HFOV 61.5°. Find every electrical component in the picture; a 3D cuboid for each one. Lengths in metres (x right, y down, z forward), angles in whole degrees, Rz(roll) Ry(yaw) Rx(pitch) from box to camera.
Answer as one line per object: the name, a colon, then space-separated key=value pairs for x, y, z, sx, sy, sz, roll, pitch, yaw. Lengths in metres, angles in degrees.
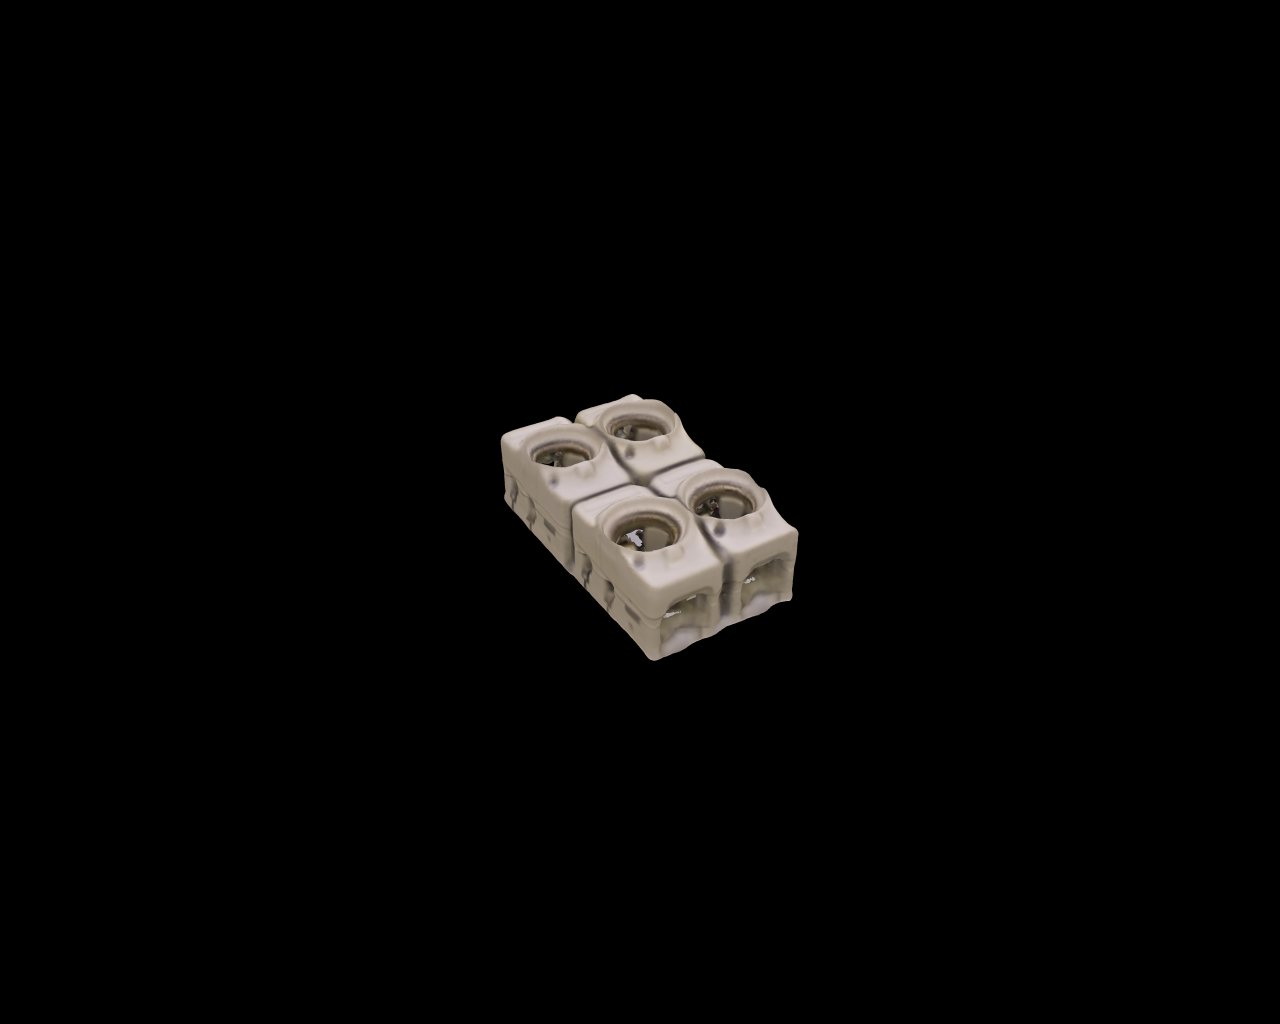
electrical component: x=0.001 y=-0.003 z=0.650 sx=0.105 sy=0.060 sz=0.186 roll=-20 pitch=41 yaw=-25
